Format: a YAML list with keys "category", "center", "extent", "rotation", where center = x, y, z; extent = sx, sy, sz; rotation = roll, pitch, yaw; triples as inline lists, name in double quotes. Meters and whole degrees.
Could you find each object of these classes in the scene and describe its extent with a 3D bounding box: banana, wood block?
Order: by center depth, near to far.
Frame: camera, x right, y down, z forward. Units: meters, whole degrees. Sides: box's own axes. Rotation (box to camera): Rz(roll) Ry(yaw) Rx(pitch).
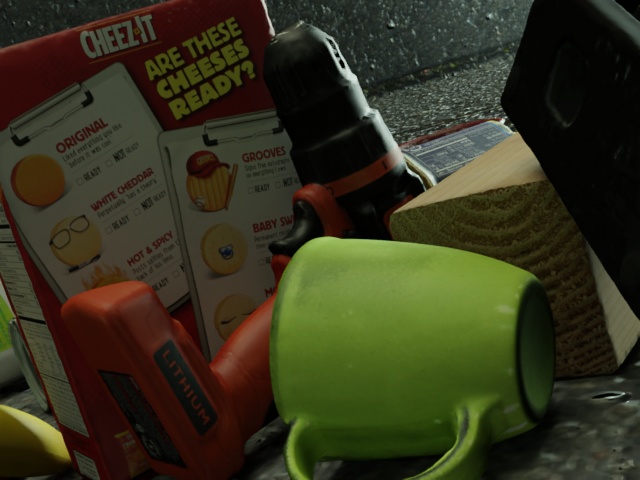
- category: "banana"
  center: [-0.168, 0.102, 0.481]
  extent: [0.037, 0.069, 0.197]
  rotation: [-45, -3, 4]
- category: "wood block"
  center: [0.129, -0.010, 0.551]
  extent: [0.090, 0.091, 0.205]
  rotation: [-12, 12, 34]

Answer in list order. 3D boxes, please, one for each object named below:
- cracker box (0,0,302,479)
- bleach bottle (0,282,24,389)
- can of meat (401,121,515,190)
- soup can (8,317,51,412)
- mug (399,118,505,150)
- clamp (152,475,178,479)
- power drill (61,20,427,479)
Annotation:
- category: "cracker box"
  center: [-0.080, -0.006, 0.546]
  extent: [0.163, 0.214, 0.072]
  rotation: [-24, 12, -30]
- category: "bleach bottle"
  center: [-0.320, 0.104, 0.784]
  extent: [0.250, 0.102, 0.068]
  rotation: [-29, -14, -19]
- category: "can of meat"
  center: [0.080, -0.017, 0.660]
  extent: [0.083, 0.102, 0.057]
  rotation: [-21, 46, -29]
- category: "soup can"
  center: [-0.149, 0.065, 0.719]
  extent: [0.102, 0.068, 0.069]
  rotation: [-23, 11, -24]
- category: "mug"
  center: [0.100, -0.038, 0.785]
  extent: [0.093, 0.081, 0.117]
  rotation: [-18, 10, 5]
- category: "clamp"
  center: [-0.133, 0.142, 0.350]
  extent: [0.164, 0.036, 0.210]
  rotation: [-19, 6, 4]
- category: "power drill"
  center: [-0.024, 0.011, 0.502]
  extent: [0.187, 0.184, 0.057]
  rotation: [-36, 16, -30]
